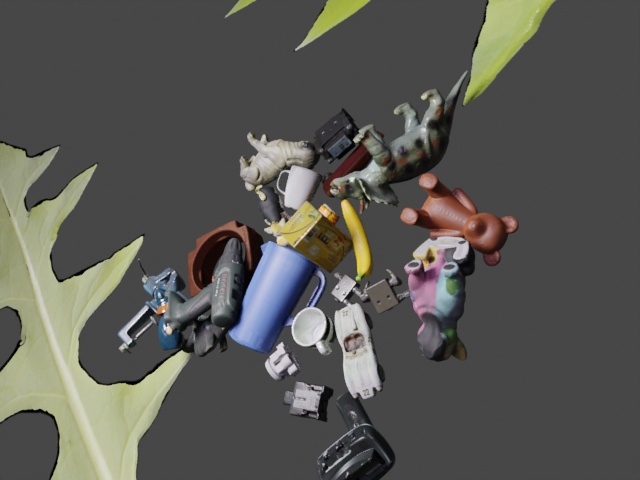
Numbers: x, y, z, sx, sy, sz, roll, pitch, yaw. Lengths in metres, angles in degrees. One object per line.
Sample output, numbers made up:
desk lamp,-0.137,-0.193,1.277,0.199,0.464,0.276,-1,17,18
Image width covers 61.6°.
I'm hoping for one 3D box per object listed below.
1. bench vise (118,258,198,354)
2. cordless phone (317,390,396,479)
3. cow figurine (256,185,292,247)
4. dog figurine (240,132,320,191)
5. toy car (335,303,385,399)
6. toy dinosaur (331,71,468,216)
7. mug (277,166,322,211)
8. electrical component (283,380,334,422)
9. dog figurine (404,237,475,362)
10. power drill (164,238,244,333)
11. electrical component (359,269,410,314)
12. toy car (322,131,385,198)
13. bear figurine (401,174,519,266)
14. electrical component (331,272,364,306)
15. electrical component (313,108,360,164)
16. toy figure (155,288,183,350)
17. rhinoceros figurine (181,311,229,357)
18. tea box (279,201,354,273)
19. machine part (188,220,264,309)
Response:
bench vise,-0.445,0.190,1.422,0.224,0.128,0.240,37,70,20
cordless phone,0.049,0.397,1.058,0.146,0.088,0.184,-42,41,9
cow figurine,-0.114,-0.064,1.366,0.068,0.098,0.167,-29,54,10
dog figurine,-0.104,-0.194,1.435,0.191,0.121,0.172,21,113,20
toy car,0.081,0.230,1.122,0.073,0.056,0.202,-24,56,20
toy dinosaur,0.206,-0.206,1.218,0.405,0.192,0.131,-30,15,1
mug,-0.060,-0.130,1.369,0.110,0.080,0.107,16,87,10
electrical component,-0.035,0.340,1.147,0.119,0.047,0.075,4,69,32
dog figurine,0.236,0.123,1.028,0.109,0.219,0.191,3,27,30
power drill,-0.268,0.120,1.280,0.207,0.085,0.232,-22,48,14
electrical component,0.138,0.112,1.156,0.102,0.045,0.078,-37,81,15
toy car,0.086,-0.184,1.328,0.202,0.053,0.089,-47,31,2
bear figurine,0.284,-0.038,1.086,0.196,0.132,0.120,38,103,44
electrical component,0.056,0.113,1.218,0.063,0.021,0.094,-51,52,1
electrical component,0.043,-0.259,1.358,0.115,0.058,0.134,-42,30,16
toy figure,-0.375,0.192,1.324,0.064,0.058,0.154,-16,80,41
rhinoceros figurine,-0.272,0.221,1.323,0.190,0.073,0.112,-45,64,21
tea box,-0.003,-0.004,1.219,0.098,0.169,0.068,-47,53,2
machine part,-0.238,0.068,1.386,0.201,0.087,0.201,-25,54,19
